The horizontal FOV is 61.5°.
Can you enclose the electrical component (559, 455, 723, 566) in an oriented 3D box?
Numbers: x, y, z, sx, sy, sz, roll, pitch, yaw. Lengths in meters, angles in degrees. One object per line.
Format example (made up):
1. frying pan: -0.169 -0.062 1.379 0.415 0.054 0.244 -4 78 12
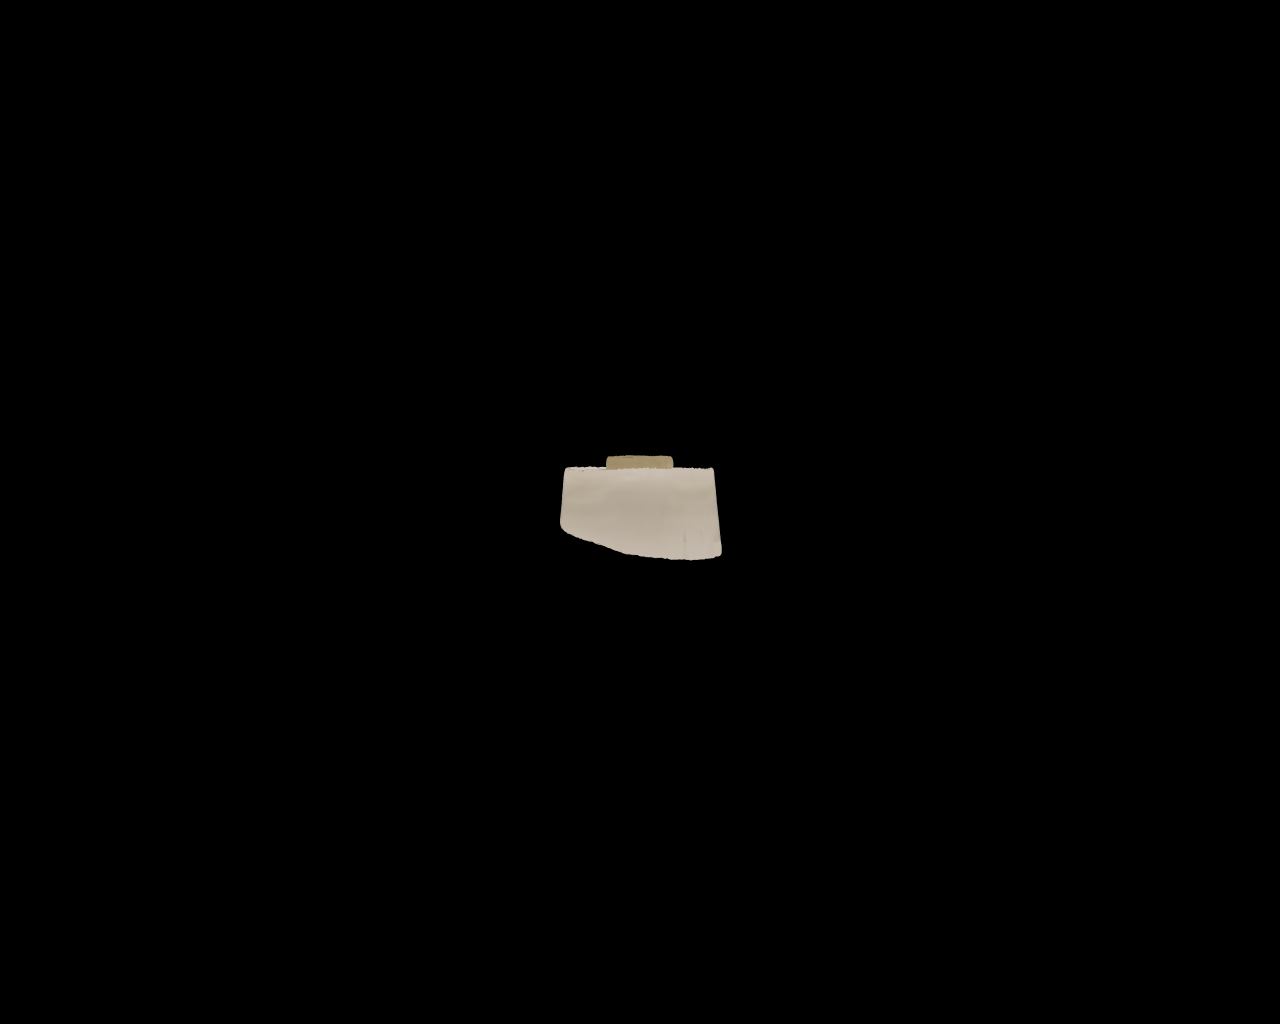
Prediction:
1. electrical component: 0.001 -0.003 0.650 0.099 0.064 0.099 0 2 0
